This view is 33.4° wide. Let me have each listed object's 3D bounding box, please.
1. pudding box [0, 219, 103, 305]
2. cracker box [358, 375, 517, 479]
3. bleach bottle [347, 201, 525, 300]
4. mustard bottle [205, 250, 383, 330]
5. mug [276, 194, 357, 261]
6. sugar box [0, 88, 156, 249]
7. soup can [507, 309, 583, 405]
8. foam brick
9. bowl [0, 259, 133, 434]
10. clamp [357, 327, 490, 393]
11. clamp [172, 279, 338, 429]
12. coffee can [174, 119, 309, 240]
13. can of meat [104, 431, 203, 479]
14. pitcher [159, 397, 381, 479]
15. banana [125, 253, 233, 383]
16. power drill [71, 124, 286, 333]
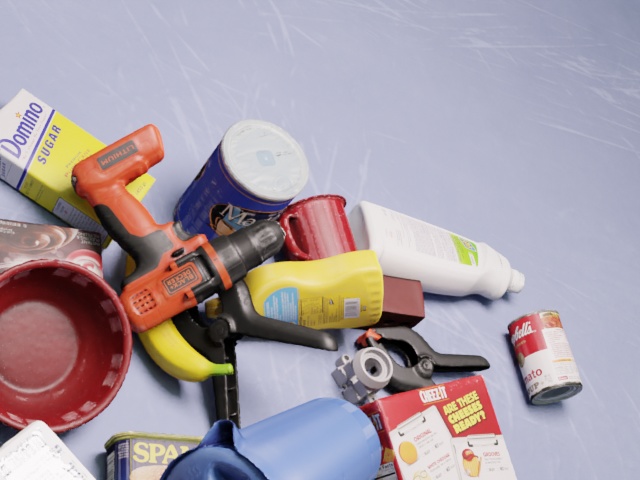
[{"bbox_3d":[-0.276,0.031,1.075,0.113,0.039,0.090,7,57,-28],"label":"pudding box"},{"bbox_3d":[0.131,0.265,1.130,0.163,0.072,0.214,-5,72,-40],"label":"cracker box"},{"bbox_3d":[0.150,0.030,1.331,0.250,0.068,0.102,17,41,-25],"label":"bleach bottle"},{"bbox_3d":[-0.030,0.064,1.164,0.191,0.096,0.058,-7,48,-8],"label":"mustard bottle"},{"bbox_3d":[-0.008,0.002,1.227,0.117,0.093,0.081,17,51,-59],"label":"mug"},{"bbox_3d":[-0.275,-0.078,1.147,0.176,0.048,0.093,36,48,-8],"label":"sugar box"},{"bbox_3d":[0.281,0.147,1.334,0.068,0.069,0.102,4,58,-30],"label":"soup can"},{"bbox_3d":[0.077,0.076,1.263,0.078,0.053,0.051,10,55,-26],"label":"foam brick"},{"bbox_3d":[-0.262,0.100,1.005,0.161,0.055,0.162,3,84,-31],"label":"bowl"},{"bbox_3d":[0.125,0.148,1.252,0.171,0.039,0.120,41,47,-7],"label":"clamp"},{"bbox_3d":[-0.085,0.091,1.101,0.210,0.165,0.036,56,16,22],"label":"clamp"},{"bbox_3d":[-0.089,-0.052,1.183,0.102,0.141,0.103,17,52,-23],"label":"coffee can"},{"bbox_3d":[-0.151,0.232,1.007,0.102,0.058,0.084,10,57,-26],"label":"can of meat"},{"bbox_3d":[-0.035,0.236,0.996,0.145,0.149,0.242,45,23,15],"label":"pitcher"},{"bbox_3d":[-0.162,0.076,1.107,0.069,0.037,0.198,-31,69,-6],"label":"banana"},{"bbox_3d":[-0.152,-0.022,1.085,0.184,0.057,0.188,-30,76,-14],"label":"power drill"}]
